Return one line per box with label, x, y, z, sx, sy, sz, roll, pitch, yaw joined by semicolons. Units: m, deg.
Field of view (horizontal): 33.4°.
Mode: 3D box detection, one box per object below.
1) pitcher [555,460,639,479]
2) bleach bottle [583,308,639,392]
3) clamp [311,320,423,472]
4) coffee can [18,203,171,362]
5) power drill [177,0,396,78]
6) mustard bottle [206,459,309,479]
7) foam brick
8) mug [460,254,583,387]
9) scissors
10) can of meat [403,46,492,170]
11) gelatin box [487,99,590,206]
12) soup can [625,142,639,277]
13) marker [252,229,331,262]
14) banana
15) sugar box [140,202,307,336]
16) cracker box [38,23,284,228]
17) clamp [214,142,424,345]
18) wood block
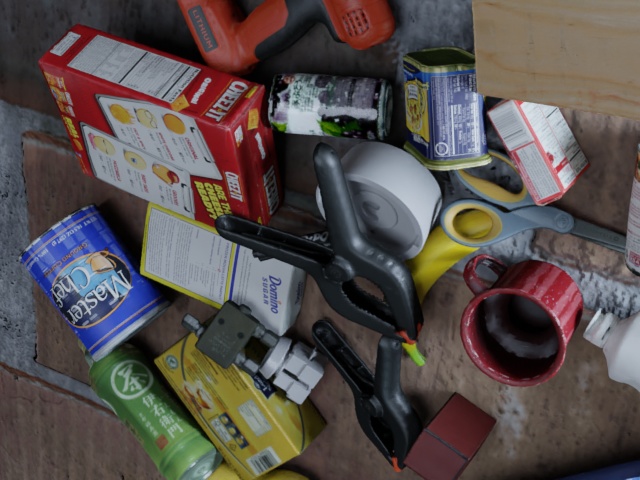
pitcher;0.240;0.282;0.973;0.243;0.144;0.149;-22;87;40
bleach bottle;0.332;0.140;0.885;0.251;0.068;0.103;32;123;18
clamp;0.063;0.151;1.052;0.120;0.039;0.171;-8;113;60
coffee can;-0.244;0.046;1.161;0.103;0.102;0.140;-38;89;37
power drill;-0.040;-0.234;0.942;0.188;0.057;0.184;-18;99;36
mustard bottle;-0.049;0.299;1.185;0.192;0.058;0.096;10;111;28
foam brick;0.125;0.193;1.022;0.051;0.078;0.053;34;123;15
mug;0.171;0.060;0.931;0.117;0.081;0.093;45;126;5
scissors;0.189;-0.004;0.912;0.202;0.016;0.096;37;96;11
can of meat;0.103;-0.112;0.886;0.057;0.102;0.084;-8;108;-7
gelatin box;0.178;-0.081;0.869;0.030;0.073;0.089;-25;97;36
soup can;0.279;-0.024;0.838;0.069;0.068;0.102;12;117;26
marker;-0.007;0.001;1.024;0.121;0.020;0.020;-11;106;11
banana;0.106;0.033;0.991;0.069;0.037;0.198;20;127;-8
sugar box;-0.099;0.022;1.101;0.176;0.048;0.093;22;121;17
cracker box;-0.147;-0.103;1.022;0.214;0.072;0.164;21;148;21
clamp;0.011;0.019;0.966;0.165;0.036;0.210;-23;115;42
wood block;0.211;-0.143;0.758;0.206;0.090;0.090;23;125;55
